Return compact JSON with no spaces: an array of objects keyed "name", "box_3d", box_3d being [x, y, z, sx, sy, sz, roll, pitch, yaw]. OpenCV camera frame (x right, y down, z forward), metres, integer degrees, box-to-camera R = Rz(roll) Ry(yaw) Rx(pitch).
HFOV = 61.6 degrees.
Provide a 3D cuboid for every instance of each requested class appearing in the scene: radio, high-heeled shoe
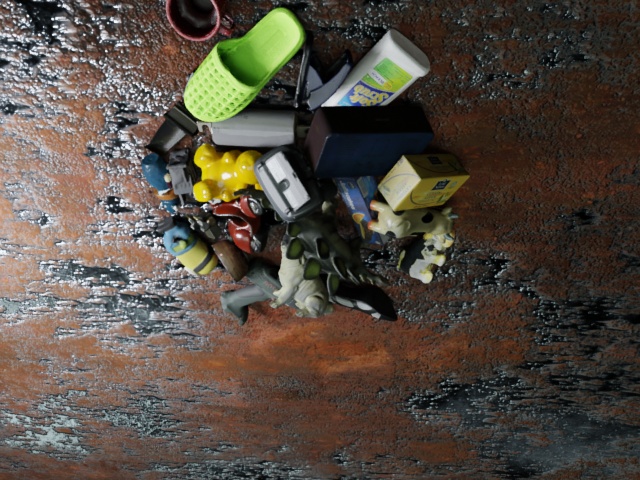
[{"name":"radio","box_3d":[0.090,-0.186,1.030,0.229,0.073,0.131,-5,149,-24]},{"name":"high-heeled shoe","box_3d":[0.083,0.168,1.431,0.145,0.086,0.248,-31,117,35]}]

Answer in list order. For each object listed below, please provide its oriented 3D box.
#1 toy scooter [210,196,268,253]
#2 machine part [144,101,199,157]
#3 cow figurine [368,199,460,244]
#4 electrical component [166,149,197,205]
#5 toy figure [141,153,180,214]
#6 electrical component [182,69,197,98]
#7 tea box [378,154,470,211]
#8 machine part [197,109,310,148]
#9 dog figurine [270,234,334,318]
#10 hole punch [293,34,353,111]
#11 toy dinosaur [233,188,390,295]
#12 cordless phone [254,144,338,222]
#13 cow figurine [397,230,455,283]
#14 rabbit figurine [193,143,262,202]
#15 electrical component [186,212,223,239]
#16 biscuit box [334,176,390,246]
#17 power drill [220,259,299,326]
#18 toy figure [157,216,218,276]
[{"name":"toy scooter","box_3d":[-0.192,-0.047,1.270,0.135,0.075,0.183,11,135,6]},{"name":"machine part","box_3d":[-0.312,-0.228,1.138,0.139,0.039,0.084,-34,129,28]},{"name":"cow figurine","box_3d":[0.214,-0.044,1.171,0.195,0.127,0.085,-4,113,-39]},{"name":"electrical component","box_3d":[-0.302,-0.134,1.197,0.048,0.075,0.119,-9,128,1]},{"name":"toy figure","box_3d":[-0.357,-0.125,1.229,0.058,0.064,0.154,-31,138,-15]},{"name":"electrical component","box_3d":[-0.234,-0.308,1.064,0.063,0.021,0.094,28,131,-17]},{"name":"tea box","box_3d":[0.212,-0.118,1.088,0.169,0.068,0.098,-9,149,-40]},{"name":"machine part","box_3d":[-0.129,-0.227,1.088,0.243,0.079,0.079,5,133,4]},{"name":"dog figurine","box_3d":[-0.028,0.080,1.318,0.172,0.121,0.190,15,106,-13]},{"name":"hole punch","box_3d":[0.004,-0.297,0.972,0.092,0.142,0.115,13,122,-9]},{"name":"toy dinosaur","box_3d":[-0.002,-0.004,1.199,0.471,0.199,0.105,36,124,-26]},{"name":"cordless phone","box_3d":[-0.033,-0.128,1.085,0.089,0.184,0.146,-32,90,35]},{"name":"cow figurine","box_3d":[0.252,0.023,1.280,0.098,0.068,0.167,20,132,-3]},{"name":"rabbit figurine","box_3d":[-0.165,-0.135,1.129,0.162,0.122,0.173,17,159,-39]},{"name":"electrical component","box_3d":[-0.276,-0.036,1.283,0.102,0.045,0.078,19,138,55]},{"name":"biscuit box","box_3d":[0.101,-0.079,1.194,0.063,0.059,0.202,12,141,41]},{"name":"power drill","box_3d":[-0.151,0.161,1.456,0.207,0.086,0.231,-24,124,32]},{"name":"toy figure","box_3d":[-0.329,0.017,1.345,0.089,0.082,0.180,-13,127,24]}]
